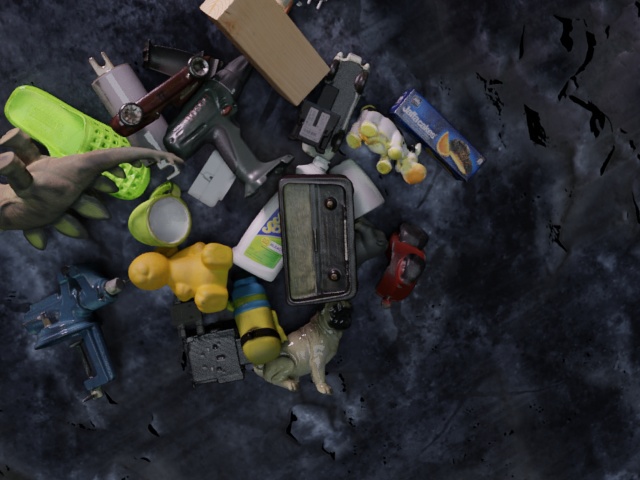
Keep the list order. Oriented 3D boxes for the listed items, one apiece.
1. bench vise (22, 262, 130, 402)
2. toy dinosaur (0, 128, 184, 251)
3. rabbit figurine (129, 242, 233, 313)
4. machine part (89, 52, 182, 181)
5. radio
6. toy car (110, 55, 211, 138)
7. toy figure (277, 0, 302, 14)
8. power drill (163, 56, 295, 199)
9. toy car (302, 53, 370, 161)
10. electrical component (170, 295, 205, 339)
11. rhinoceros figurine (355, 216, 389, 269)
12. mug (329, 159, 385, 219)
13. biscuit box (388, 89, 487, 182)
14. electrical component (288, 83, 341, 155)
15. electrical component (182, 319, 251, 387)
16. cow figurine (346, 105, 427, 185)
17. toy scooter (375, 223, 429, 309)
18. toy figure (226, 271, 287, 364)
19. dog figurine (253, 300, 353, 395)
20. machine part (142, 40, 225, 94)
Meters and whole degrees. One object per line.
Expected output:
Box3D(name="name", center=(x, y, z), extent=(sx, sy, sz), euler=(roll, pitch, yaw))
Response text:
Box3D(name="bench vise", center=(-0.427, 0.168, 0.984), extent=(0.224, 0.129, 0.240), euler=(-22, 86, 6))
Box3D(name="toy dinosaur", center=(-0.457, -0.088, 0.901), extent=(0.472, 0.105, 0.198), euler=(-17, 140, 22))
Box3D(name="rabbit figurine", center=(-0.259, 0.051, 0.972), extent=(0.173, 0.163, 0.121), euler=(1, 104, -29))
Box3D(name="machine part", center=(-0.322, -0.217, 0.951), extent=(0.079, 0.079, 0.243), euler=(-32, 102, 0))
Box3D(name="radio", center=(-0.002, -0.003, 0.953), extent=(0.131, 0.073, 0.229), euler=(-4, 104, -1))
Box3D(name="toy car", center=(-0.257, -0.237, 0.889), extent=(0.202, 0.089, 0.053), euler=(-42, 106, -19))
Box3D(name="toy figure", center=(-0.091, -0.403, 0.952), extent=(0.154, 0.058, 0.064), euler=(-42, 131, 1))
Box3D(name="power drill", center=(-0.141, -0.191, 0.946), extent=(0.207, 0.086, 0.232), euler=(48, 70, -11))
Box3D(name="toy car", center=(0.028, -0.247, 0.999), extent=(0.073, 0.056, 0.201), euler=(22, 97, -3))
Box3D(name="electrical component", center=(-0.254, 0.142, 1.036), extent=(0.063, 0.021, 0.094), euler=(-13, 62, -8))
Box3D(name="rhinoceros figurine", center=(0.043, 0.036, 1.041), extent=(0.190, 0.073, 0.112), euler=(-37, 97, 14))
Box3D(name="mug", center=(0.053, -0.094, 1.026), extent=(0.110, 0.081, 0.107), euler=(-26, 93, 17))
Box3D(name="biscuit box", center=(0.223, -0.198, 1.028), extent=(0.202, 0.059, 0.063), euler=(40, 94, -12))
Box3D(name="electrical component", center=(-0.001, -0.218, 0.950), extent=(0.075, 0.048, 0.119), euler=(27, 99, -5))
Box3D(name="electrical component", center=(-0.197, 0.222, 1.065), extent=(0.134, 0.058, 0.114), euler=(-11, 104, -4))
Box3D(name="cow figurine", center=(0.134, -0.178, 1.014), extent=(0.167, 0.098, 0.068), euler=(37, 134, -17))
Box3D(name="toy scooter", center=(0.152, 0.056, 1.026), extent=(0.075, 0.184, 0.135), euler=(23, 119, -3))
Box3D(name="toy figure", center=(-0.128, 0.146, 1.015), extent=(0.082, 0.089, 0.180), euler=(-22, 75, 18))
Box3D(name="dog figurine", center=(-0.031, 0.191, 1.062), extent=(0.172, 0.121, 0.190), euler=(10, 90, -21))
Box3D(name="machine part", center=(-0.247, -0.307, 0.957), extent=(0.139, 0.039, 0.084), euler=(16, 104, -21))
